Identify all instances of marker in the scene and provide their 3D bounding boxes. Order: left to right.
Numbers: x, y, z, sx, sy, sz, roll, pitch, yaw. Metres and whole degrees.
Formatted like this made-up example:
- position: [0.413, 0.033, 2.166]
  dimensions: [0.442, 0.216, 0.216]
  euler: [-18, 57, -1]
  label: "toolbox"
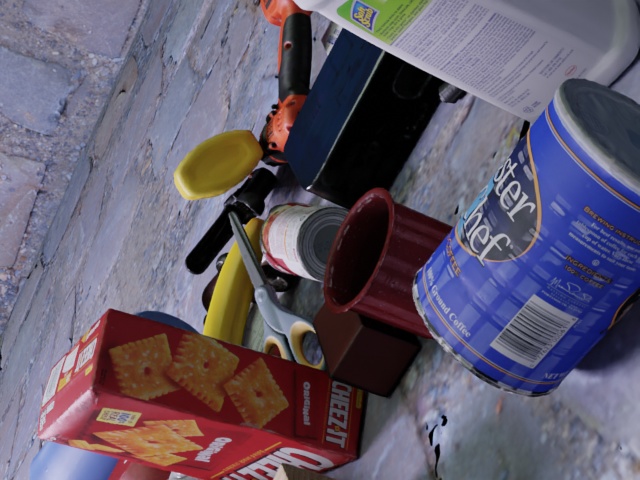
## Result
- position: [0.131, -0.145, 0.829]
  dimensions: [0.121, 0.020, 0.020]
  euler: [-45, 30, 47]
  label: "marker"

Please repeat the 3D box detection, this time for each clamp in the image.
- position: [-0.080, -0.039, 1.163]
  dimensions: [0.120, 0.039, 0.171]
  euler: [-34, 18, 35]
  label: "clamp"

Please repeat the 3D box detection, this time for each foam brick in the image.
- position: [0.034, 0.072, 0.808]
  dimensions: [0.051, 0.053, 0.078]
  euler: [-61, 23, 20]
  label: "foam brick"

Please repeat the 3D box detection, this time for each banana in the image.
- position: [-0.082, 0.072, 1.009]
  dimensions: [0.070, 0.037, 0.197]
  euler: [-36, 36, 44]
  label: "banana"

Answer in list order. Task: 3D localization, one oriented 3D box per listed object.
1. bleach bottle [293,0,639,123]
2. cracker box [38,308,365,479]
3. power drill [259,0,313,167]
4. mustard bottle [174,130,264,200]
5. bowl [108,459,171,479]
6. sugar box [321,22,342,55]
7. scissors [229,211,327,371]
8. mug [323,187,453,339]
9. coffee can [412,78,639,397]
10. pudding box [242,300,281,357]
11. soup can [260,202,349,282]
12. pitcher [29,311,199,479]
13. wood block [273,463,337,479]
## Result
- position: [0.069, -0.157, 0.661]
  dimensions: [0.103, 0.250, 0.068]
  euler: [-47, 29, 45]
  label: "bleach bottle"
- position: [-0.097, 0.137, 0.840]
  dimensions: [0.164, 0.213, 0.072]
  euler: [-39, 37, 54]
  label: "cracker box"
- position: [-0.034, -0.178, 1.153]
  dimensions: [0.185, 0.057, 0.187]
  euler: [157, 113, -73]
  label: "power drill"
- position: [-0.119, -0.081, 1.209]
  dimensions: [0.096, 0.058, 0.192]
  euler: [-33, 5, -7]
  label: "mustard bottle"
- position: [-0.169, 0.230, 1.070]
  dimensions: [0.162, 0.055, 0.162]
  euler: [-54, 10, 13]
  label: "bowl"
- position: [0.063, -0.255, 1.072]
  dimensions: [0.093, 0.048, 0.176]
  euler: [-105, 37, -59]
  label: "sugar box"
- position: [-0.034, 0.051, 0.949]
  dimensions: [0.096, 0.016, 0.202]
  euler: [-28, 67, 42]
  label: "scissors"
- position: [0.055, 0.022, 0.762]
  dimensions: [0.117, 0.081, 0.093]
  euler: [-17, 54, 64]
  label: "mug"
- position: [0.129, 0.000, 0.569]
  dimensions: [0.140, 0.102, 0.103]
  euler: [-56, 24, 31]
  label: "coffee can"
- position: [-0.059, 0.106, 1.027]
  dimensions: [0.114, 0.039, 0.090]
  euler: [9, 77, 67]
  label: "pudding box"
- position: [-0.006, 0.001, 0.957]
  dimensions: [0.102, 0.068, 0.068]
  euler: [9, 78, 69]
  label: "soup can"
- position: [-0.215, 0.209, 1.214]
  dimensions: [0.243, 0.149, 0.145]
  euler: [-57, 8, 21]
  label: "pitcher"
- position: [-0.020, 0.265, 0.695]
  dimensions: [0.206, 0.090, 0.090]
  euler: [-65, 19, 8]
  label: "wood block"
